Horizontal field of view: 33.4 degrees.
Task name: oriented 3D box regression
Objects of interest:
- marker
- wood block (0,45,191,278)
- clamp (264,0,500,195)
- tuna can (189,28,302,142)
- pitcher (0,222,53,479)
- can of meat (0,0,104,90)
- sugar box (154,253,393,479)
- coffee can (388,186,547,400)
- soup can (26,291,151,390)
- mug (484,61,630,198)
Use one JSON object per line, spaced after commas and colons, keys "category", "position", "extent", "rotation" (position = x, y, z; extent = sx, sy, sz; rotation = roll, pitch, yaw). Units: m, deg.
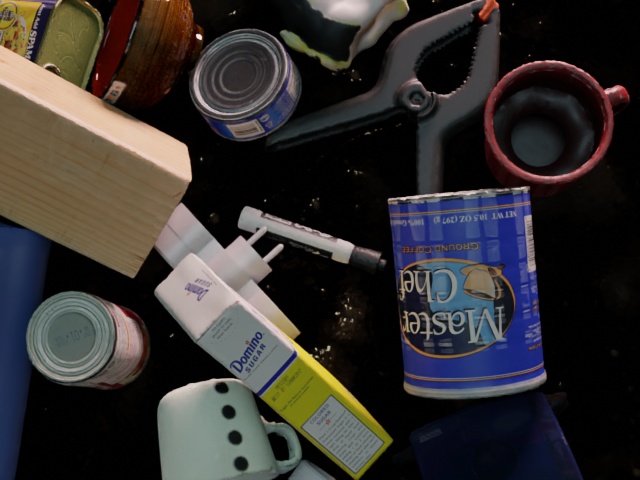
{"category": "marker", "position": [-0.005, 0.001, 0.840], "extent": [0.121, 0.020, 0.020], "rotation": [19, 82, 7]}
{"category": "wood block", "position": [-0.205, -0.068, 0.770], "extent": [0.206, 0.090, 0.091], "rotation": [28, 105, -19]}
{"category": "clamp", "position": [0.066, -0.108, 0.845], "extent": [0.164, 0.036, 0.210], "rotation": [30, 87, 8]}
{"category": "tuna can", "position": [-0.060, -0.124, 0.846], "extent": [0.086, 0.033, 0.086], "rotation": [-7, 66, 16]}
{"category": "pitcher", "position": [-0.272, 0.101, 0.774], "extent": [0.145, 0.149, 0.243], "rotation": [4, 87, 28]}
{"category": "can of meat", "position": [-0.232, -0.145, 0.851], "extent": [0.084, 0.057, 0.102], "rotation": [11, 80, 30]}
{"category": "sugar box", "position": [-0.031, 0.088, 0.745], "extent": [0.048, 0.093, 0.176], "rotation": [-45, 122, -6]}
{"category": "coffee can", "position": [0.106, 0.035, 0.770], "extent": [0.103, 0.103, 0.140], "rotation": [-5, 93, 3]}
{"category": "soup can", "position": [-0.171, 0.077, 0.798], "extent": [0.068, 0.102, 0.068], "rotation": [-1, 80, 5]}
{"category": "mug", "position": [0.179, -0.084, 0.809], "extent": [0.117, 0.081, 0.093], "rotation": [-27, 79, -1]}
